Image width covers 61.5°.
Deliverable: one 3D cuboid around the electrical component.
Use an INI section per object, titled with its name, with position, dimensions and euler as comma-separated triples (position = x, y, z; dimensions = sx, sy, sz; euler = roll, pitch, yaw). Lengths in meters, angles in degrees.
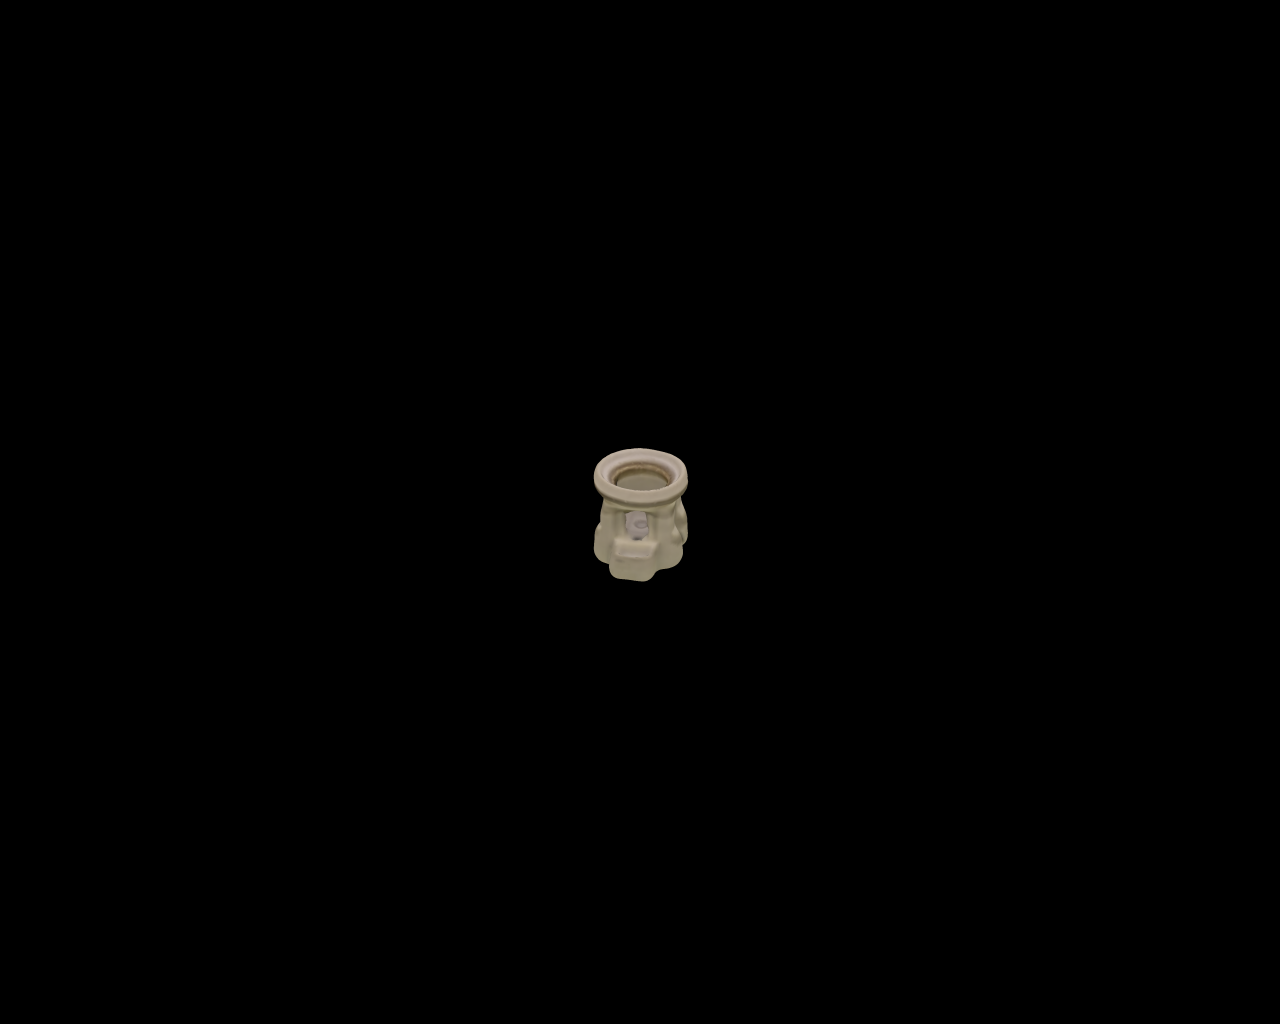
[electrical component]
position = 0.001, -0.003, 0.650
dimensions = 0.058, 0.056, 0.078
euler = 6, 33, 9
